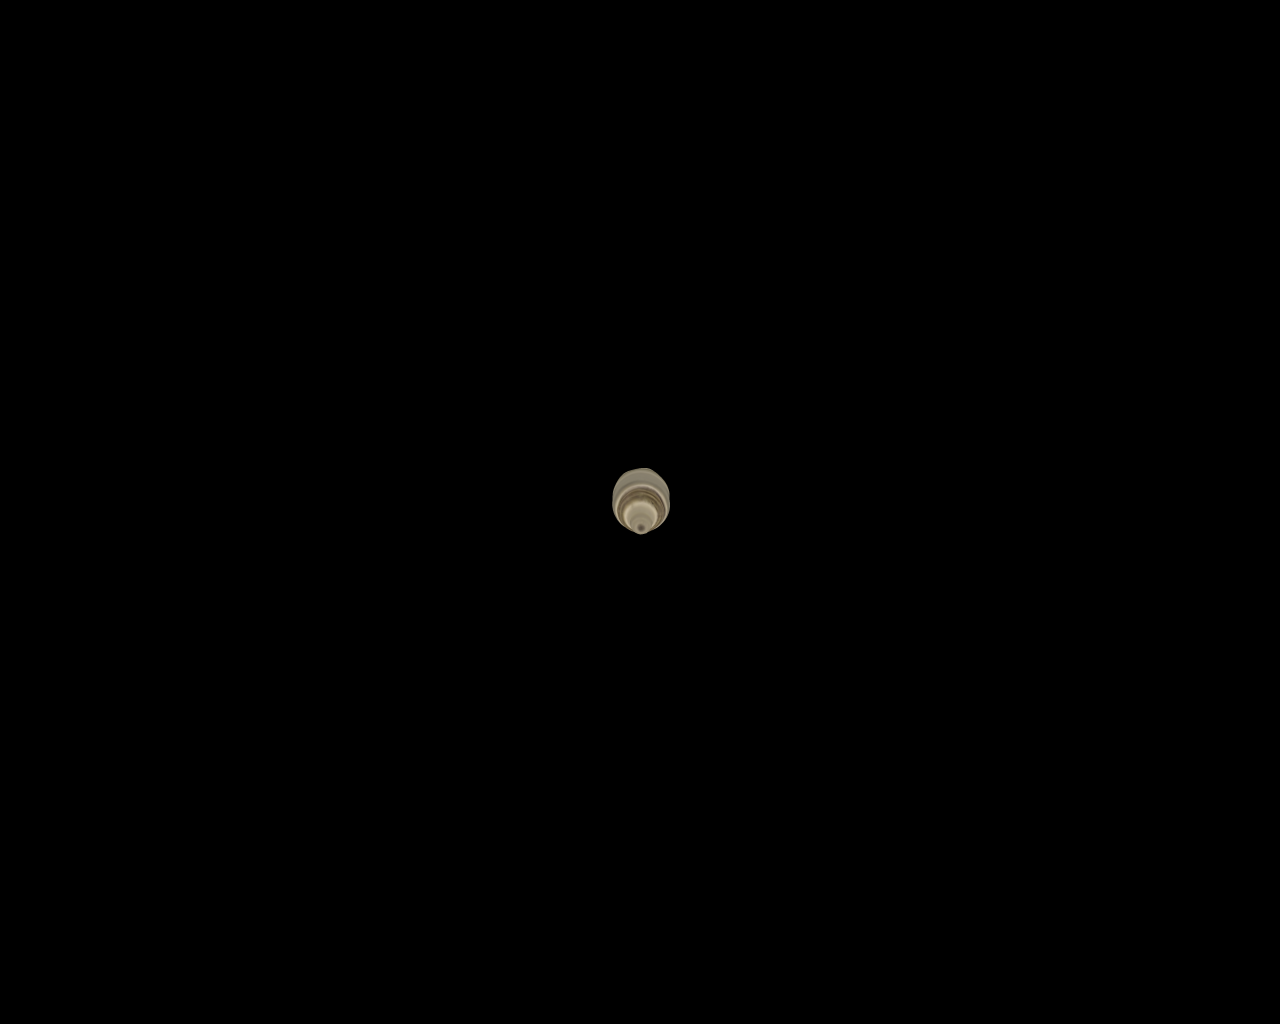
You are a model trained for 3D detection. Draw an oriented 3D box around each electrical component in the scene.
[{"bbox_3d":[0.001,-0.003,0.650,0.035,0.035,0.061,0,23,0],"label":"electrical component"}]
